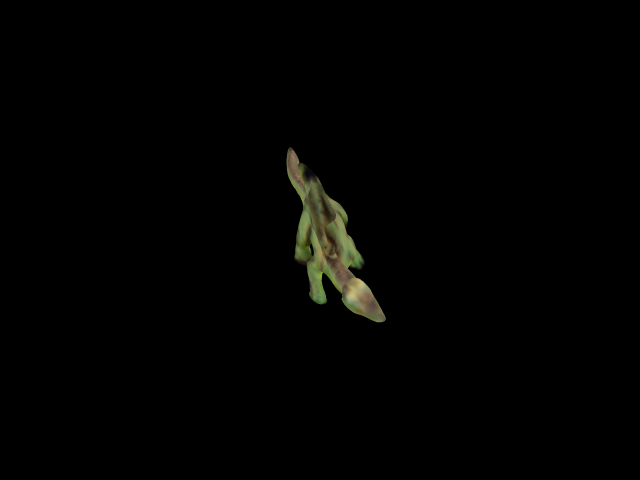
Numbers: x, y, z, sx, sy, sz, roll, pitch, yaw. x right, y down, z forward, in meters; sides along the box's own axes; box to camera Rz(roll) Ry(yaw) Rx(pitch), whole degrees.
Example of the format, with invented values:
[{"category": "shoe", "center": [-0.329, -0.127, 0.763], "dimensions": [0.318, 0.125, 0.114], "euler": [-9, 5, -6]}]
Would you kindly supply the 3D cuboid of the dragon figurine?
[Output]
[{"category": "dragon figurine", "center": [0.003, -0.043, 0.850], "dimensions": [0.122, 0.417, 0.238], "euler": [-20, -23, -8]}]
